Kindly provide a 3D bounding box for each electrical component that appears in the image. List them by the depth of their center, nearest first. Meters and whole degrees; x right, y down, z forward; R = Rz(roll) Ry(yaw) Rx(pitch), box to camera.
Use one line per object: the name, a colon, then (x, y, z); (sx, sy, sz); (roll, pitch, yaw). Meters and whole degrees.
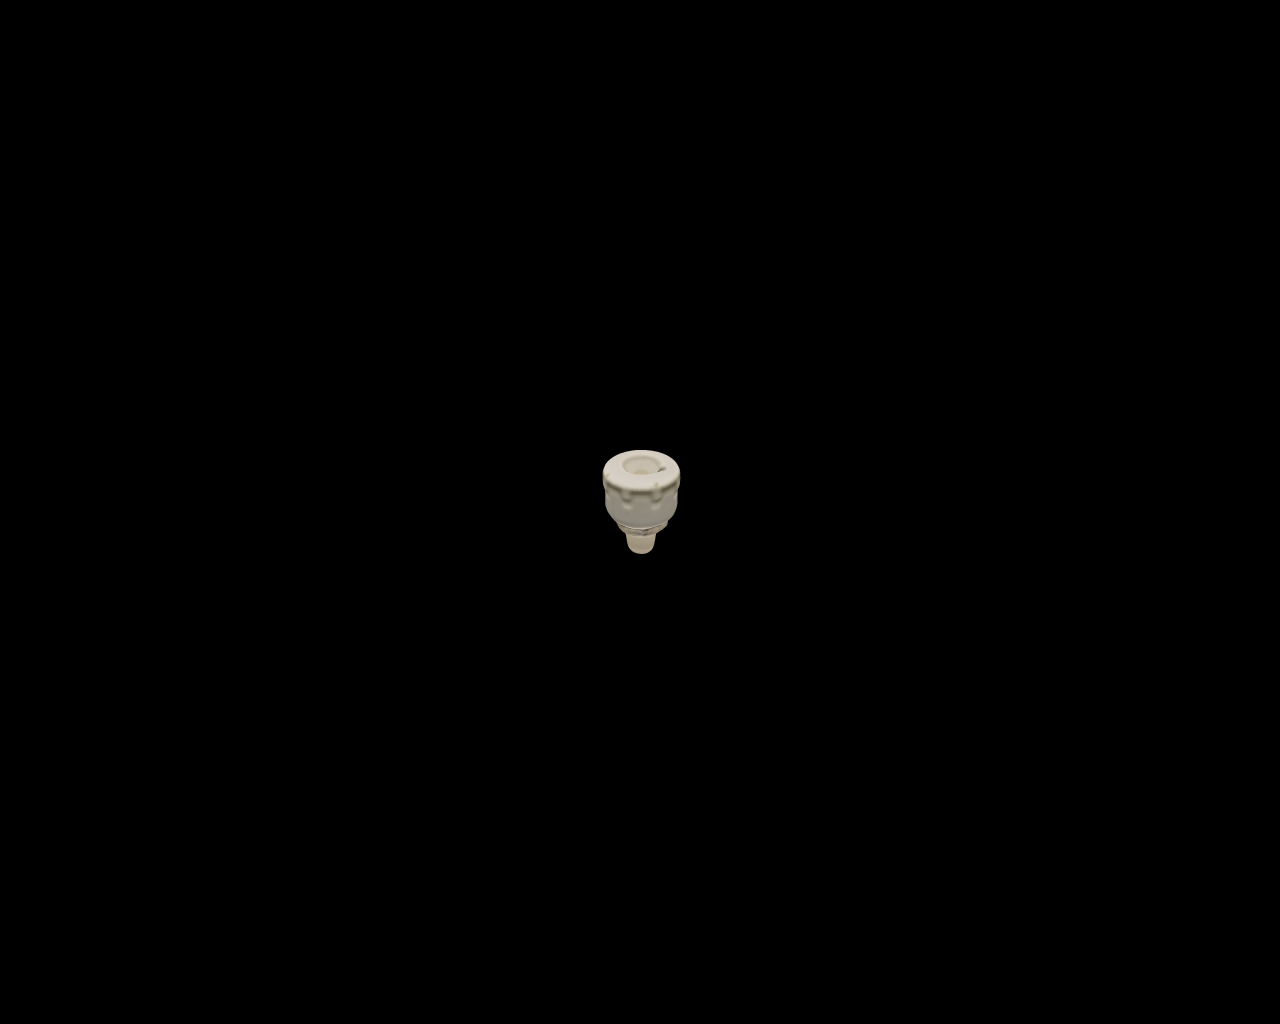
electrical component: (0.001, -0.003, 0.650); (0.048, 0.062, 0.048); (0, 31, 0)
